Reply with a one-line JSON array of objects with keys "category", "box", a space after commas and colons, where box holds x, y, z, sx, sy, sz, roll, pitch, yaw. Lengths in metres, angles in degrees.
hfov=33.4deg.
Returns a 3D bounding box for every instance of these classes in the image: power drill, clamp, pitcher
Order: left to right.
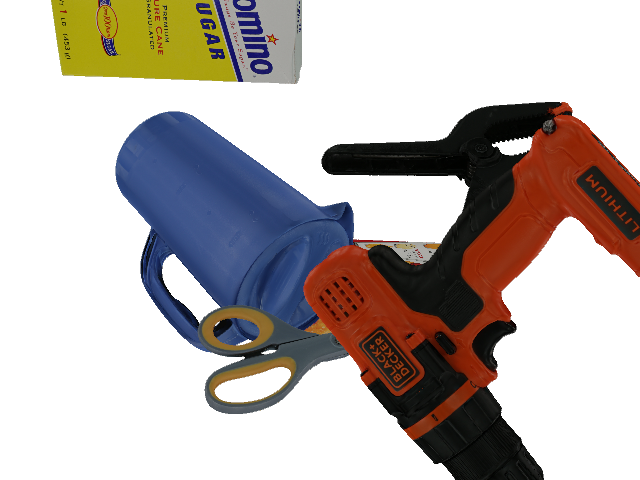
[{"category": "pitcher", "box": [-0.098, -0.015, 1.004, 0.148, 0.145, 0.243, -13, 40, -39]}, {"category": "clamp", "box": [0.129, -0.053, 0.852, 0.209, 0.036, 0.165, -22, 52, -20]}, {"category": "power drill", "box": [0.108, 0.039, 0.581, 0.188, 0.184, 0.057, -42, -4, 15]}]

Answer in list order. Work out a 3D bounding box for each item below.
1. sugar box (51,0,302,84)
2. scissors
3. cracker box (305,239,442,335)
[{"category": "sugar box", "box": [-0.102, -0.164, 0.770, 0.176, 0.093, 0.048, 3, 35, 6]}, {"category": "scissors", "box": [-0.003, 0.066, 0.795, 0.201, 0.096, 0.016, -23, -32, -25]}, {"category": "cracker box", "box": [0.071, 0.053, 1.105, 0.214, 0.072, 0.164, 3, 16, 6]}]
